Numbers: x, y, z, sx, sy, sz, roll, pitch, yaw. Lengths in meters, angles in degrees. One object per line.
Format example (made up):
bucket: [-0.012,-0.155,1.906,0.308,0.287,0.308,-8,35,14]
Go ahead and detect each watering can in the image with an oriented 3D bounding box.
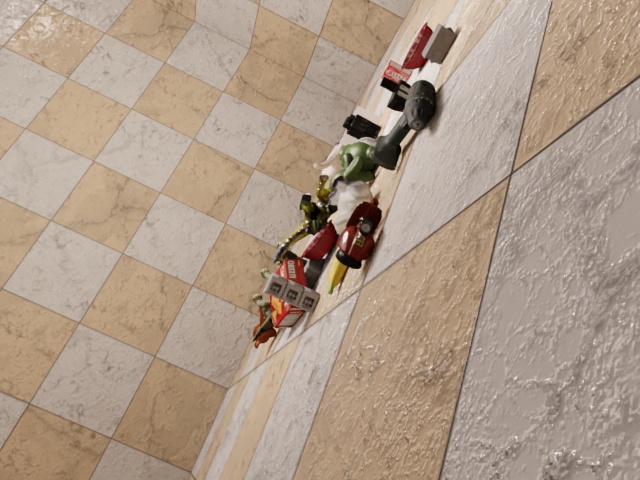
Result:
watering can: [0.064,-0.313,2.137,0.226,0.104,0.343,-65,-19,-10]

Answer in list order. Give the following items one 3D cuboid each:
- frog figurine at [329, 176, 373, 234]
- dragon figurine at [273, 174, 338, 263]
frog figurine: [0.089,-0.072,1.331,0.135,0.123,0.162,-48,51,43]
dragon figurine: [0.005,-0.085,1.696,0.408,0.123,0.242,-48,-12,8]
